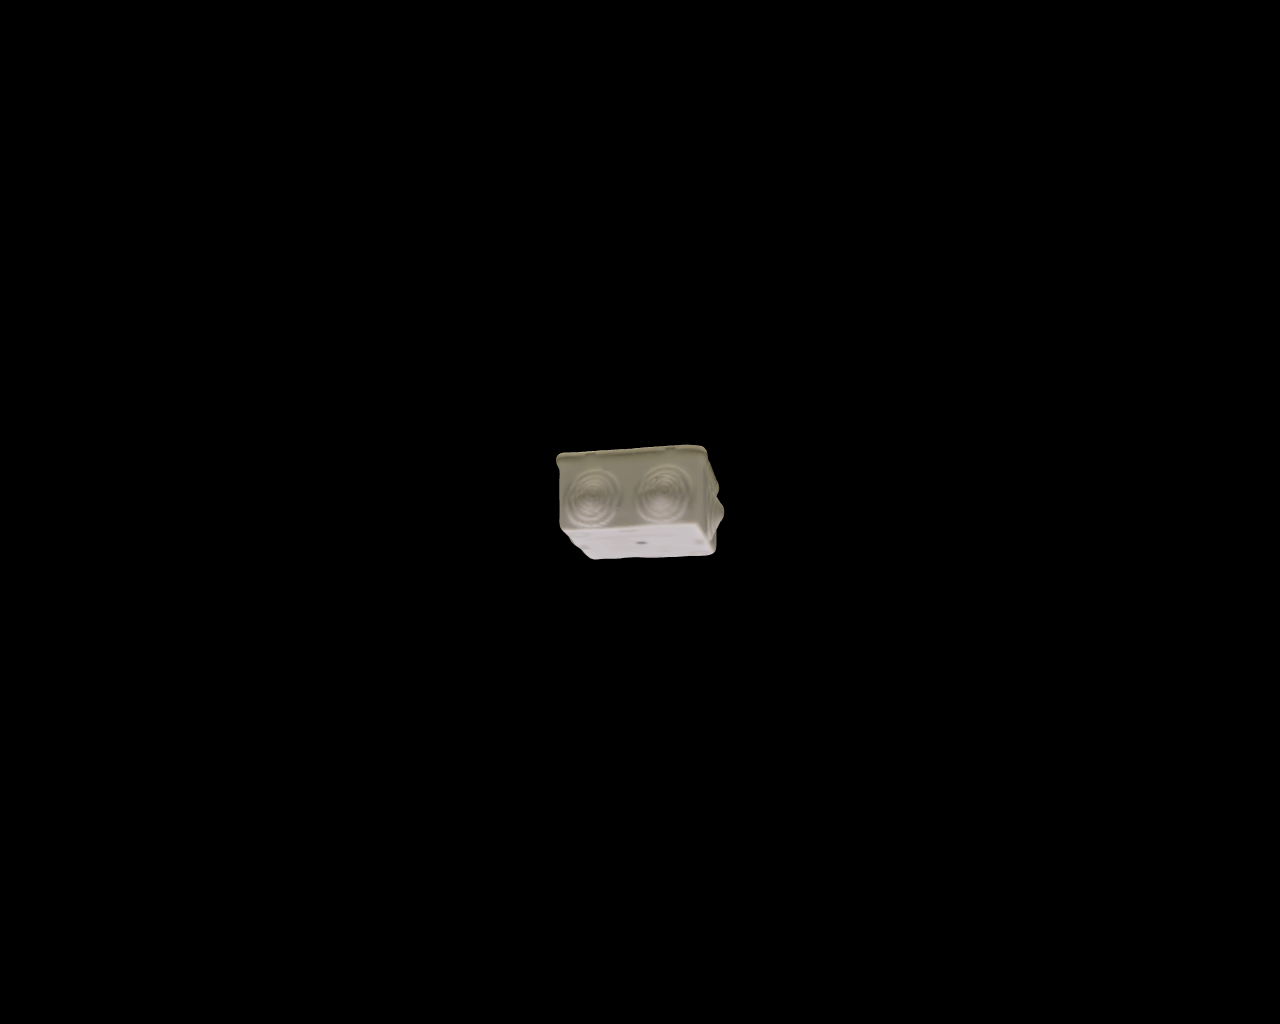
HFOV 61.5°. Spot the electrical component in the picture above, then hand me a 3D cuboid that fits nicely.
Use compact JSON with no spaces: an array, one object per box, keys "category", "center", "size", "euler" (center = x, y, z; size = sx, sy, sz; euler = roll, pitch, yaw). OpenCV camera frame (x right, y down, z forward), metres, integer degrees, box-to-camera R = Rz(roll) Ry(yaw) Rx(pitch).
[{"category":"electrical component","center":[0.001,-0.003,0.650],"size":[0.100,0.048,0.099],"euler":[-3,-15,9]}]
